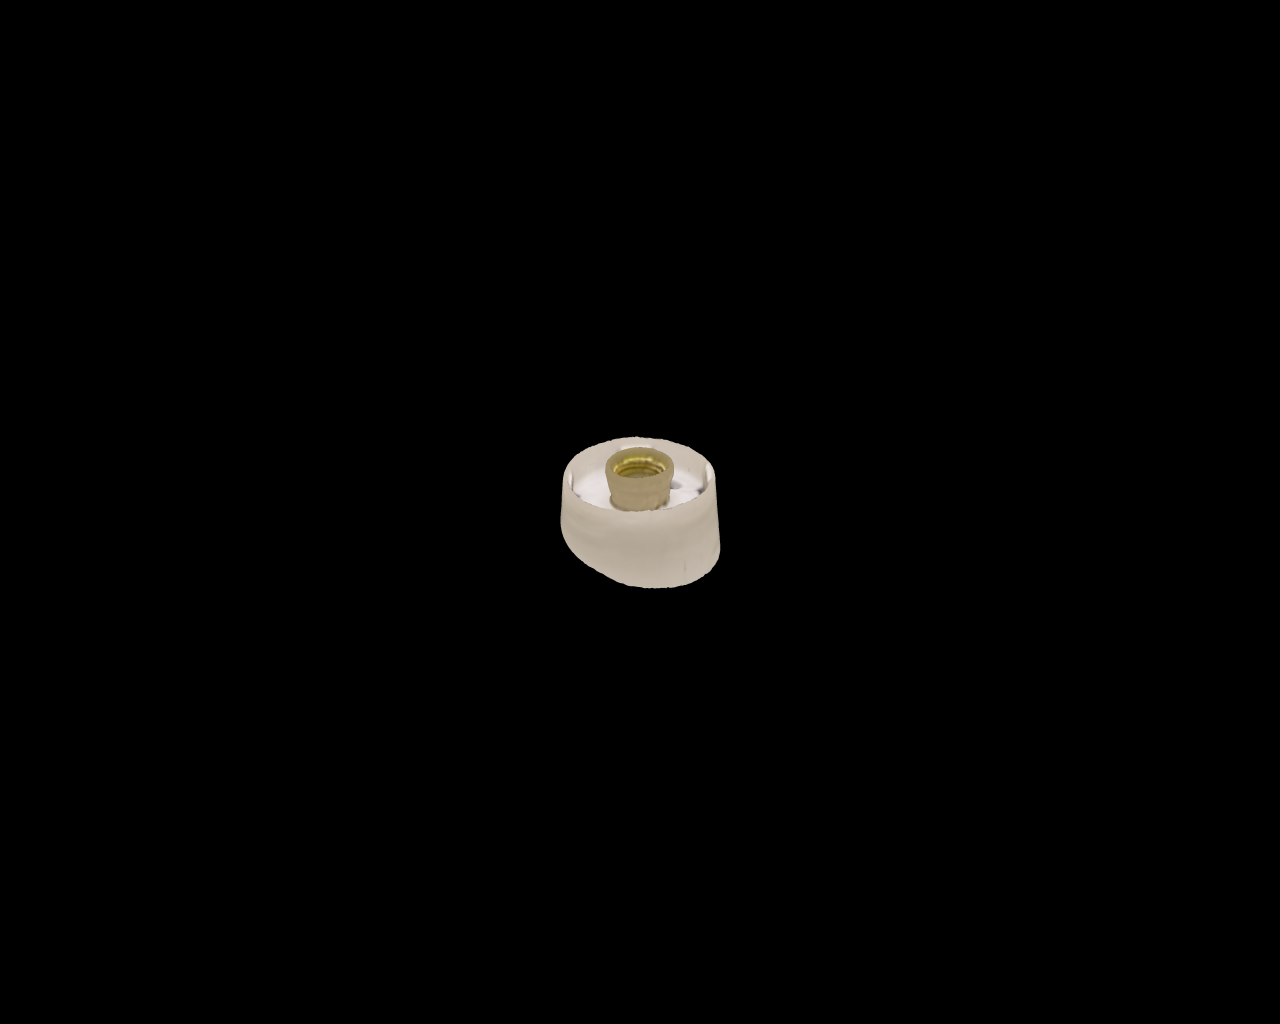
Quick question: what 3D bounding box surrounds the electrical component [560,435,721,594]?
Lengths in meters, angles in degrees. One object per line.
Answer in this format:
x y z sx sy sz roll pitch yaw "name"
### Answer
0.001 -0.003 0.650 0.099 0.064 0.099 0 32 0 "electrical component"
